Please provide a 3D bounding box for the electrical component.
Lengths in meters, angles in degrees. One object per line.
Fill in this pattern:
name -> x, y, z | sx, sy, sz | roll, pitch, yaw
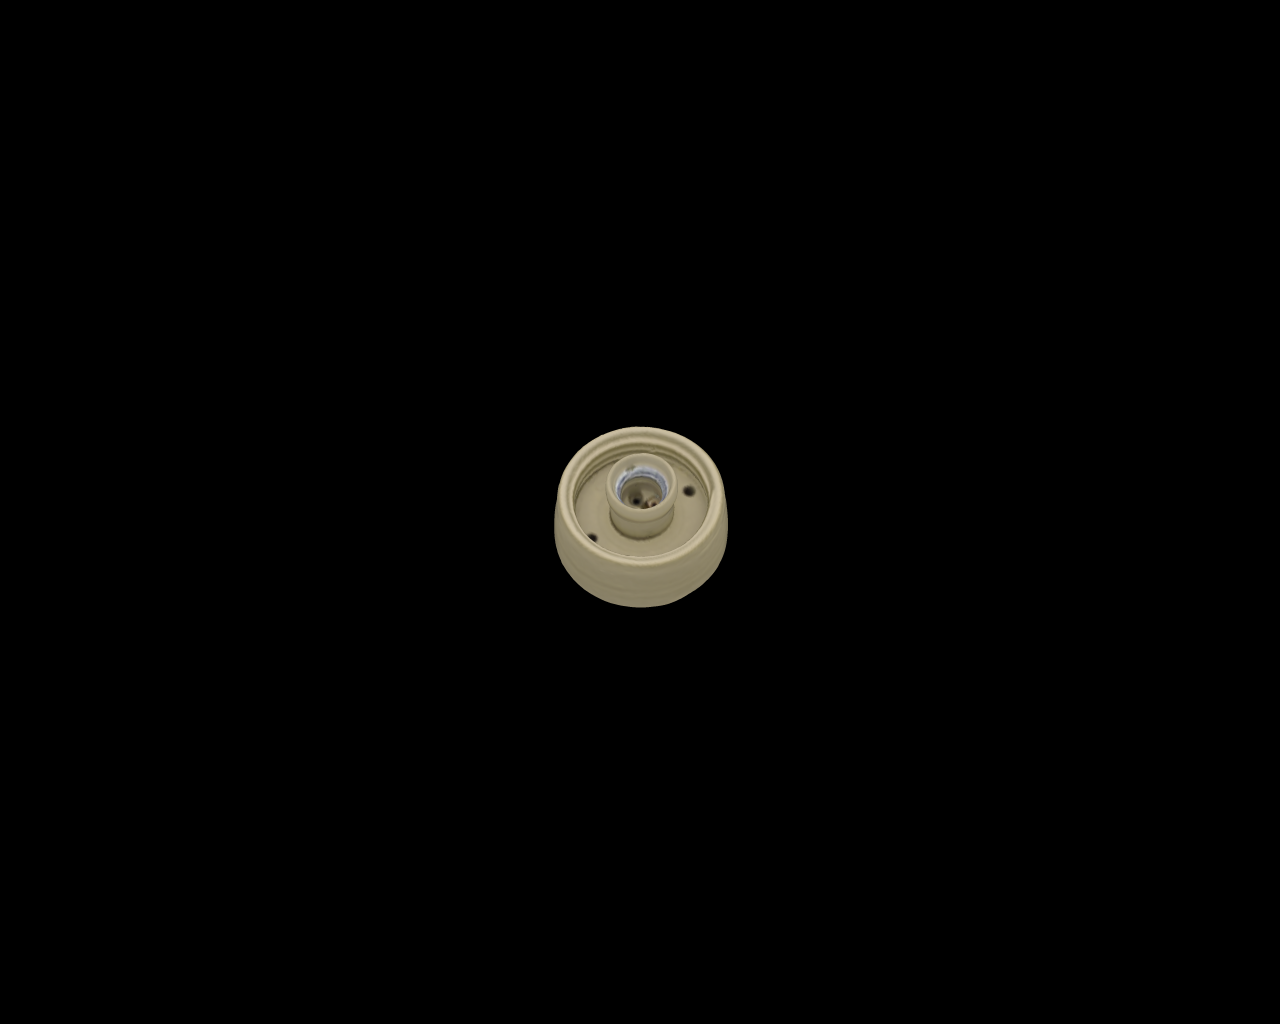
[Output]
electrical component -> 0.001, -0.003, 0.650 | 0.108, 0.108, 0.060 | 0, -32, 0
